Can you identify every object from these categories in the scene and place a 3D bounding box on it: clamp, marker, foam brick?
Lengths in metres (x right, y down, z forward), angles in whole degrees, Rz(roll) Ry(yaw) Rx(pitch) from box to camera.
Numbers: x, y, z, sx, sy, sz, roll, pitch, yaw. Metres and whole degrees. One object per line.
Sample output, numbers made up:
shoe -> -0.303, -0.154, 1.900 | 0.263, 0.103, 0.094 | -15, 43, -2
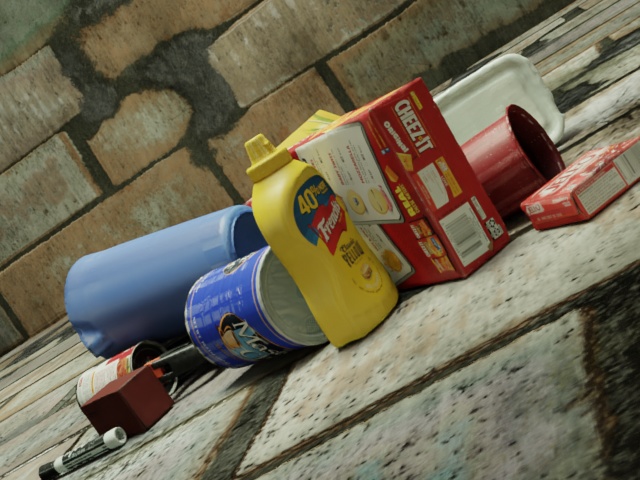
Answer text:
clamp -> -0.111, 0.110, 1.168 | 0.120, 0.039, 0.171 | -31, 0, 45
marker -> -0.250, 0.225, 1.114 | 0.121, 0.020, 0.020 | -29, 8, 27
foam brick -> -0.202, 0.173, 1.119 | 0.078, 0.053, 0.051 | -26, 10, 42

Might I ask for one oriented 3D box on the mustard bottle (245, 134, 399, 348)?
mustard bottle -> -0.007, -0.007, 0.931 | 0.058, 0.191, 0.096 | -28, 9, 35

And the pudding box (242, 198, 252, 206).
pudding box -> -0.078, -0.004, 1.522 | 0.039, 0.113, 0.090 | -33, 6, 24

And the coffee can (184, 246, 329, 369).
coffee can -> -0.051, 0.062, 1.017 | 0.102, 0.103, 0.141 | -38, 9, -38

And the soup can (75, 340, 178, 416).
soup can -> -0.218, 0.162, 1.203 | 0.102, 0.068, 0.068 | -28, 9, 34

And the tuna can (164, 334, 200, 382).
tuna can -> -0.167, 0.140, 1.263 | 0.086, 0.034, 0.086 | -32, 7, 4

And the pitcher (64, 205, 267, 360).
pitcher -> -0.161, 0.039, 1.224 | 0.243, 0.149, 0.144 | -20, -14, 31

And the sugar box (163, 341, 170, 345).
sugar box -> -0.199, 0.106, 1.534 | 0.176, 0.048, 0.093 | -42, -2, -39

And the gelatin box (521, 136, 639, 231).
gelatin box -> 0.217, -0.046, 0.869 | 0.089, 0.030, 0.073 | -35, 7, -21

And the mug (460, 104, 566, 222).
mug -> 0.174, -0.062, 0.983 | 0.082, 0.093, 0.117 | -35, -26, 29

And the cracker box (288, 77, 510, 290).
cracker box -> 0.057, -0.039, 0.980 | 0.072, 0.164, 0.214 | -34, 7, -26
